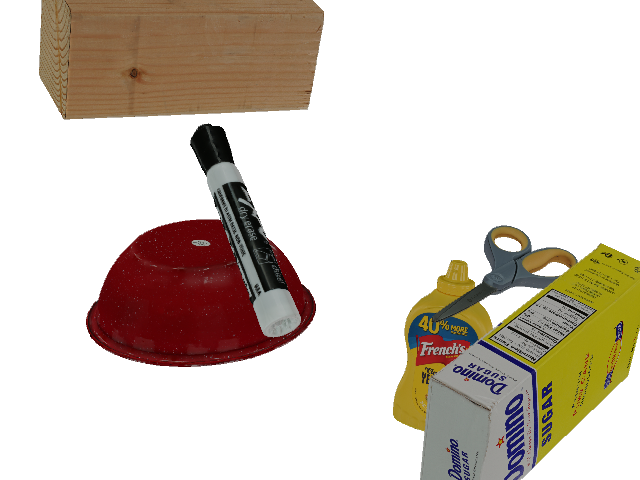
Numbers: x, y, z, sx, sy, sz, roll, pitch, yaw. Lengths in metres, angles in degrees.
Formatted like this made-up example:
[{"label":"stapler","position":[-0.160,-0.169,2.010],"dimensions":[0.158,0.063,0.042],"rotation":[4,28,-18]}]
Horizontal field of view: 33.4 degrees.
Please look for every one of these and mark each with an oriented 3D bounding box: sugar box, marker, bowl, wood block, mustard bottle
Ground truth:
[{"label":"sugar box","position":[0.130,0.081,0.631],"dimensions":[0.048,0.093,0.175],"rotation":[26,43,32]},{"label":"marker","position":[-0.038,-0.009,0.516],"dimensions":[0.020,0.121,0.020],"rotation":[-18,-30,-11]},{"label":"bowl","position":[-0.084,0.026,0.744],"dimensions":[0.162,0.055,0.162],"rotation":[-1,22,0]},{"label":"wood block","position":[-0.112,-0.159,0.861],"dimensions":[0.205,0.091,0.090],"rotation":[-6,34,-26]},{"label":"mustard bottle","position":[0.139,0.115,1.173],"dimensions":[0.096,0.192,0.058],"rotation":[12,14,22]}]

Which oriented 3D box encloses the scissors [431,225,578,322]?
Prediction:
[{"label":"scissors","position":[0.147,0.026,0.950],"dimensions":[0.201,0.016,0.096],"rotation":[-10,39,-35]}]
